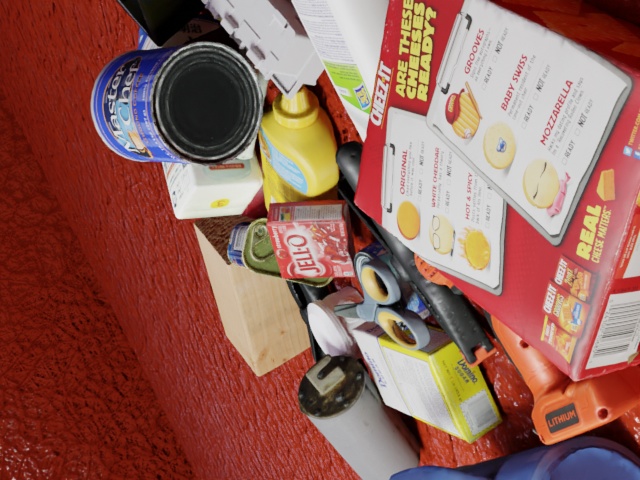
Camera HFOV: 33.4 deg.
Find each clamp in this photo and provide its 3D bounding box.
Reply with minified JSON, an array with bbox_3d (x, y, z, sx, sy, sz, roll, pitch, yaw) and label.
[{"bbox_3d":[0.075,0.012,0.896,0.210,0.036,0.164,55,179,-1],"label":"clamp"},{"bbox_3d":[-0.004,0.086,1.231,0.120,0.039,0.171,-8,106,65],"label":"clamp"}]

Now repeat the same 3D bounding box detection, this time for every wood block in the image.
[{"bbox_3d":[-0.075,0.055,1.293,0.091,0.090,0.206,46,157,40],"label":"wood block"}]

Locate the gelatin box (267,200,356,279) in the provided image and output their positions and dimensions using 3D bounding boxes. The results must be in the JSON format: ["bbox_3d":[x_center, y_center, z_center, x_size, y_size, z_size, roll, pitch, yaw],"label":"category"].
[{"bbox_3d":[-0.007,0.001,1.001,0.089,0.073,0.030,78,-166,-51],"label":"gelatin box"}]

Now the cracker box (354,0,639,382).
[{"bbox_3d":[0.114,-0.051,0.594,0.214,0.072,0.164,42,131,47],"label":"cracker box"}]

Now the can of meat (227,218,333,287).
[{"bbox_3d":[-0.042,0.012,1.129,0.084,0.102,0.057,-176,98,-72],"label":"can of meat"}]

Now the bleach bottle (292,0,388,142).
[{"bbox_3d":[0.027,-0.146,0.773,0.103,0.068,0.251,35,151,63],"label":"bleach bottle"}]

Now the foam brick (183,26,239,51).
[{"bbox_3d":[-0.087,-0.170,1.016,0.051,0.078,0.053,59,160,10],"label":"foam brick"}]

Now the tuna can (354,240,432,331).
[{"bbox_3d":[0.068,0.040,0.983,0.086,0.033,0.086,52,160,28],"label":"tuna can"}]

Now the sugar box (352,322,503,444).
[{"bbox_3d":[0.097,0.125,1.009,0.093,0.048,0.176,66,165,-12],"label":"sugar box"}]

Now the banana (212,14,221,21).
[{"bbox_3d":[-0.081,-0.254,0.949,0.198,0.037,0.070,93,160,-56],"label":"banana"}]

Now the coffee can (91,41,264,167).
[{"bbox_3d":[-0.127,-0.117,0.926,0.141,0.102,0.103,11,127,58],"label":"coffee can"}]

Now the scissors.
[{"bbox_3d":[0.040,0.050,0.986,0.202,0.016,0.096,22,138,63],"label":"scissors"}]

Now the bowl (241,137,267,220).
[{"bbox_3d":[-0.080,-0.079,1.164,0.162,0.055,0.162,51,159,28],"label":"bowl"}]

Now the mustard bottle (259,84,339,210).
[{"bbox_3d":[-0.020,-0.076,1.002,0.096,0.058,0.192,50,159,31],"label":"mustard bottle"}]

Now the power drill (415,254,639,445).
[{"bbox_3d":[0.148,0.039,0.732,0.188,0.057,0.185,59,159,12],"label":"power drill"}]

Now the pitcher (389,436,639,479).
[{"bbox_3d":[0.158,0.224,0.847,0.243,0.149,0.145,122,129,-66],"label":"pitcher"}]
